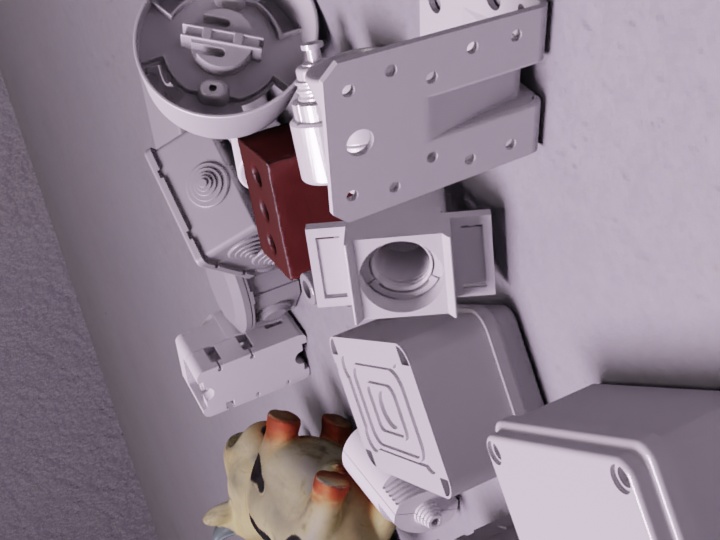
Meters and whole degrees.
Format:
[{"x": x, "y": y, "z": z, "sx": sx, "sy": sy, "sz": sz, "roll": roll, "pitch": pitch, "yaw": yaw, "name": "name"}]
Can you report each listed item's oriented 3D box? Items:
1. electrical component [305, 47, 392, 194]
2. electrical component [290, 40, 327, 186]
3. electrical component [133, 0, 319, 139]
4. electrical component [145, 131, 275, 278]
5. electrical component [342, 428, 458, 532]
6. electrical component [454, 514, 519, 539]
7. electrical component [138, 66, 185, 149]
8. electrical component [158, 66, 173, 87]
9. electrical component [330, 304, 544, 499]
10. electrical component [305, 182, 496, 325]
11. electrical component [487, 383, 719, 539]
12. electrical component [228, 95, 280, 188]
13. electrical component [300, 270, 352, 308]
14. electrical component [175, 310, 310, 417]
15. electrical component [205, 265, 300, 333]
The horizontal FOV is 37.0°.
[{"x": 0.003, "y": -0.069, "z": 0.520, "sx": 0.044, "sy": 0.044, "sz": 0.065, "roll": 37, "pitch": 147, "yaw": 58, "name": "electrical component"}, {"x": -0.017, "y": -0.080, "z": 0.563, "sx": 0.040, "sy": 0.040, "sz": 0.078, "roll": 33, "pitch": 139, "yaw": 60, "name": "electrical component"}, {"x": -0.075, "y": -0.123, "z": 0.597, "sx": 0.064, "sy": 0.099, "sz": 0.099, "roll": 123, "pitch": 125, "yaw": -75, "name": "electrical component"}, {"x": -0.090, "y": -0.047, "z": 0.728, "sx": 0.099, "sy": 0.048, "sz": 0.100, "roll": 63, "pitch": -168, "yaw": 13, "name": "electrical component"}, {"x": 0.026, "y": 0.130, "z": 0.653, "sx": 0.081, "sy": 0.043, "sz": 0.043, "roll": 42, "pitch": 147, "yaw": 53, "name": "electrical component"}, {"x": 0.090, "y": 0.152, "z": 0.464, "sx": 0.061, "sy": 0.062, "sz": 0.096, "roll": 146, "pitch": 103, "yaw": -76, "name": "electrical component"}, {"x": -0.124, "y": -0.106, "z": 0.816, "sx": 0.099, "sy": 0.048, "sz": 0.099, "roll": 48, "pitch": 152, "yaw": 47, "name": "electrical component"}, {"x": -0.105, "y": -0.167, "z": 0.715, "sx": 0.099, "sy": 0.064, "sz": 0.099, "roll": 175, "pitch": 90, "yaw": -71, "name": "electrical component"}, {"x": 0.037, "y": 0.059, "z": 0.529, "sx": 0.113, "sy": 0.057, "sz": 0.078, "roll": -4, "pitch": 105, "yaw": 70, "name": "electrical component"}, {"x": 0.019, "y": -0.011, "z": 0.486, "sx": 0.063, "sy": 0.081, "sz": 0.042, "roll": -87, "pitch": -9, "yaw": -58, "name": "electrical component"}, {"x": 0.106, "y": 0.100, "z": 0.385, "sx": 0.108, "sy": 0.056, "sz": 0.109, "roll": 70, "pitch": 161, "yaw": -3, "name": "electrical component"}, {"x": -0.068, "y": -0.088, "z": 0.694, "sx": 0.044, "sy": 0.044, "sz": 0.065, "roll": 94, "pitch": 154, "yaw": -51, "name": "electrical component"}, {"x": 0.000, "y": 0.000, "z": 0.563, "sx": 0.048, "sy": 0.062, "sz": 0.048, "roll": 54, "pitch": 156, "yaw": 39, "name": "electrical component"}, {"x": -0.093, "y": 0.065, "z": 0.841, "sx": 0.055, "sy": 0.089, "sz": 0.050, "roll": 51, "pitch": 154, "yaw": 43, "name": "electrical component"}, {"x": -0.083, "y": 0.003, "z": 0.810, "sx": 0.080, "sy": 0.051, "sz": 0.080, "roll": 54, "pitch": 156, "yaw": 38, "name": "electrical component"}]
